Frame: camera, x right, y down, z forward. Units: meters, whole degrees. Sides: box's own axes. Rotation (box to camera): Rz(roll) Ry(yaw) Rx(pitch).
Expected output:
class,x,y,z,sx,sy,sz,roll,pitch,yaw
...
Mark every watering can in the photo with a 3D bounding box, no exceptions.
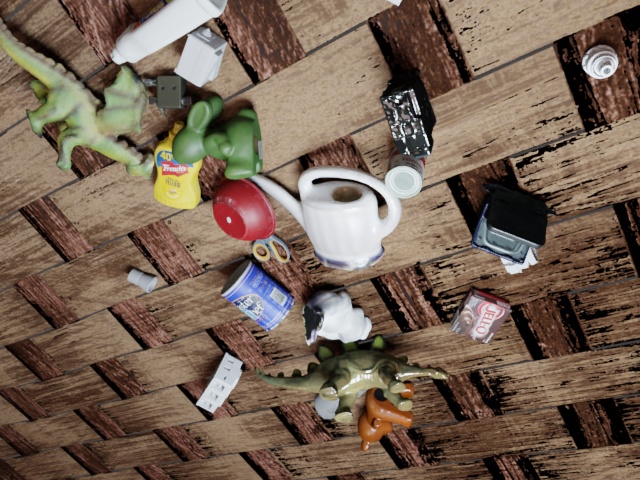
class,x,y,z,sx,sy,sz,roll,pitch,yaw
watering can,0.003,-0.052,1.041,0.348,0.106,0.219,7,127,28

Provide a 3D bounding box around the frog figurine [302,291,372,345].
class,x,y,z,sx,sy,sz,roll,pitch,yaw
frog figurine,0.045,0.177,1.196,0.160,0.125,0.135,-2,122,-27

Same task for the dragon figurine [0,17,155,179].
class,x,y,z,sx,sy,sz,roll,pitch,yaw
dragon figurine,-0.458,-0.282,1.026,0.242,0.125,0.402,-13,123,9
